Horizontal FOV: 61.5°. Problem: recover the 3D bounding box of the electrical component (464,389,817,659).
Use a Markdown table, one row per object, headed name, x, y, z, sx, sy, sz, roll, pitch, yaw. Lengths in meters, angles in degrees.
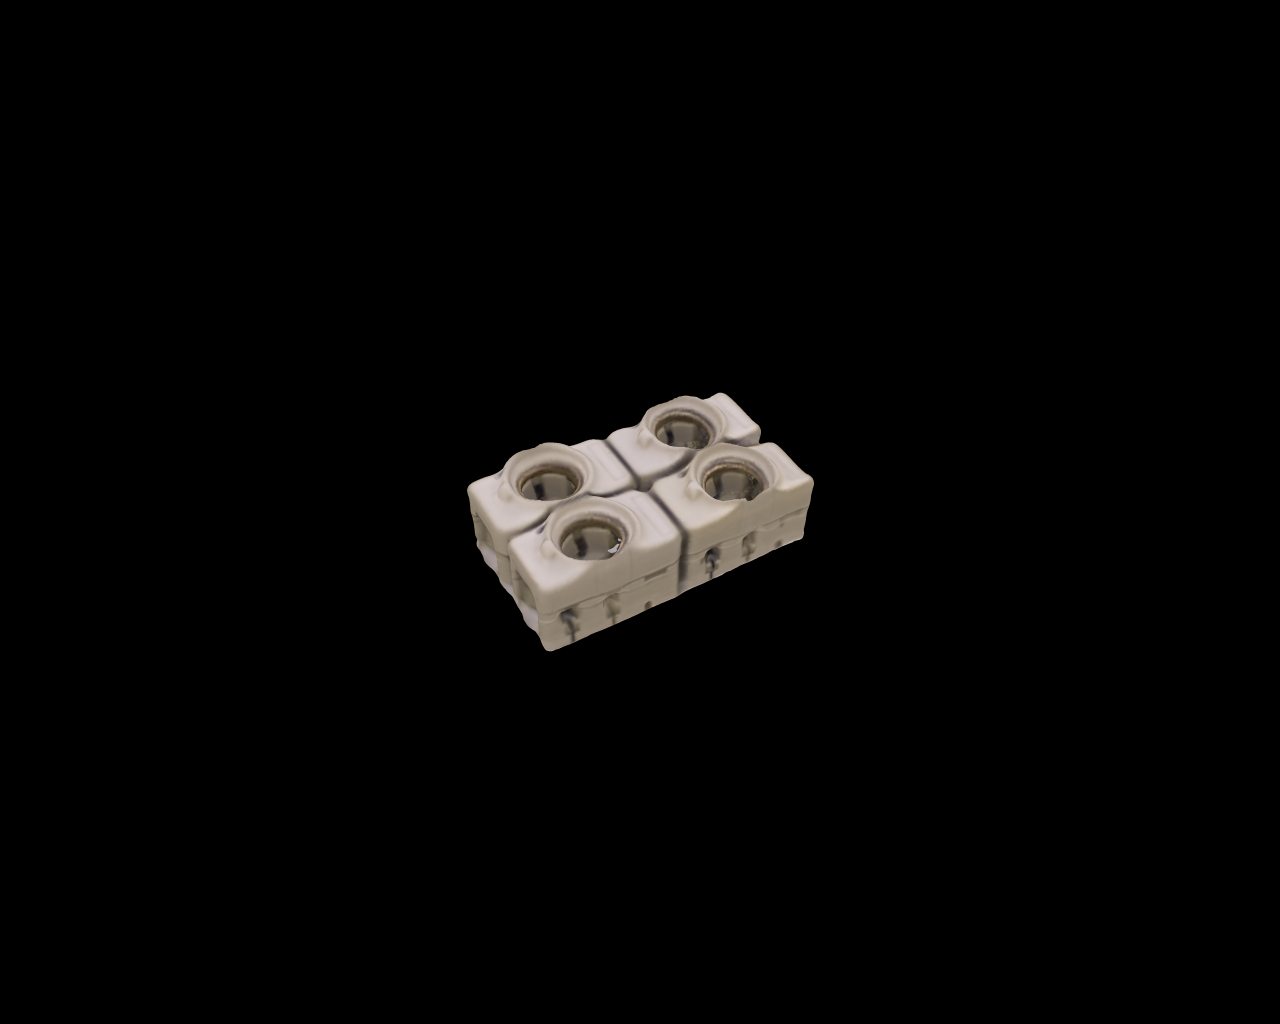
| name | x | y | z | sx | sy | sz | roll | pitch | yaw |
| --- | --- | --- | --- | --- | --- | --- | --- | --- | --- |
| electrical component | 0.001 | -0.003 | 0.650 | 0.186 | 0.060 | 0.105 | -22 | 49 | -21 |
